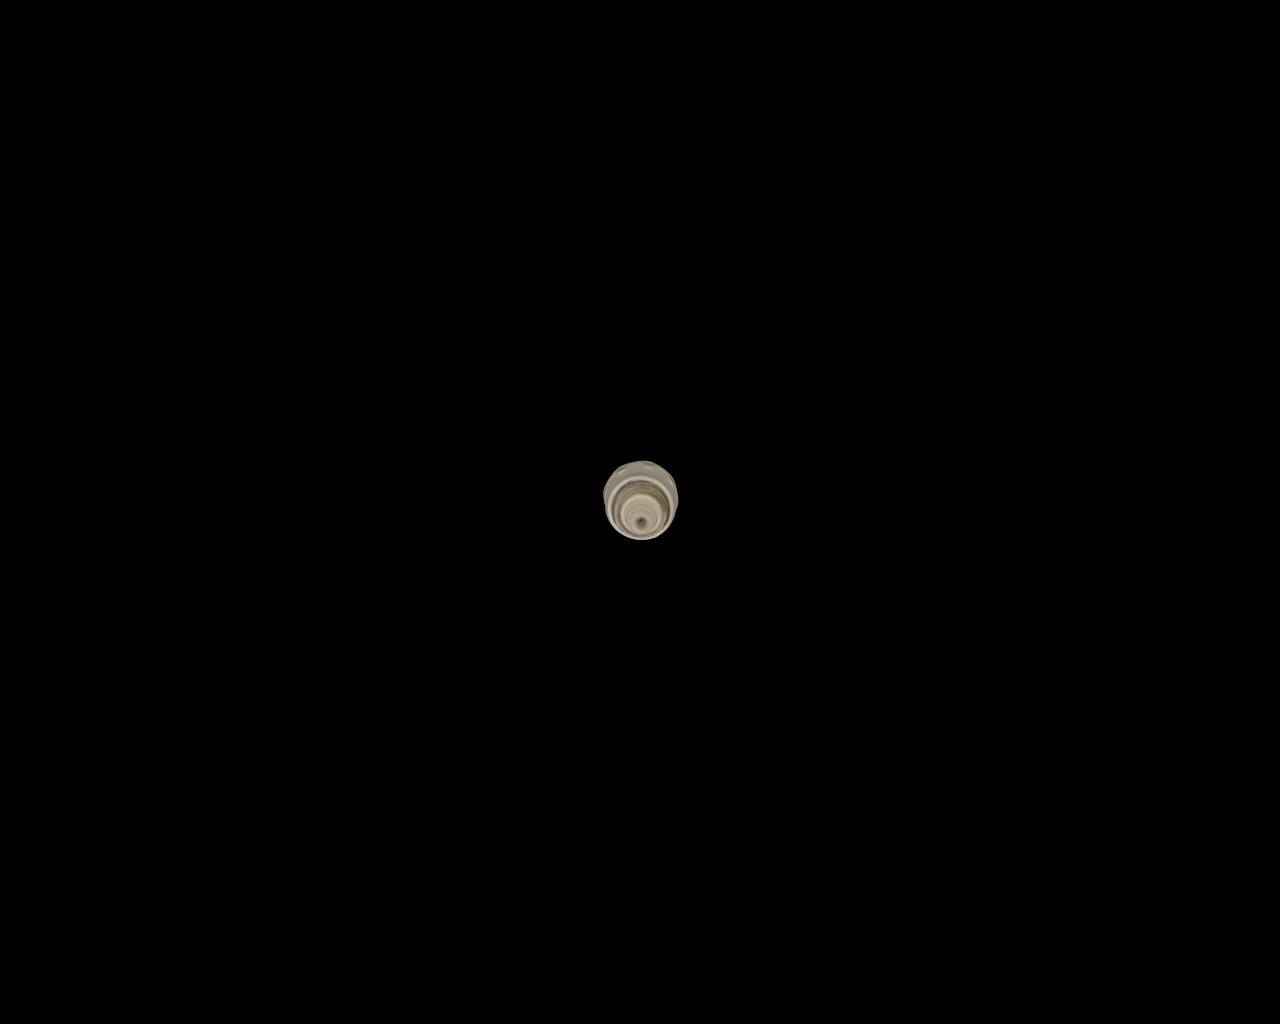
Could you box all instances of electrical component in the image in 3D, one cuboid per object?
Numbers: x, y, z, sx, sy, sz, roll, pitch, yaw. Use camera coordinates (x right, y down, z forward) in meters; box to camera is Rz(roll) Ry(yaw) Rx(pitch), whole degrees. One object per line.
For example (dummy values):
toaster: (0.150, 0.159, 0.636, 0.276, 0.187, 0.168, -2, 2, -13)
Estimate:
electrical component: (0.001, -0.003, 0.650, 0.048, 0.048, 0.062, 0, 17, 0)
